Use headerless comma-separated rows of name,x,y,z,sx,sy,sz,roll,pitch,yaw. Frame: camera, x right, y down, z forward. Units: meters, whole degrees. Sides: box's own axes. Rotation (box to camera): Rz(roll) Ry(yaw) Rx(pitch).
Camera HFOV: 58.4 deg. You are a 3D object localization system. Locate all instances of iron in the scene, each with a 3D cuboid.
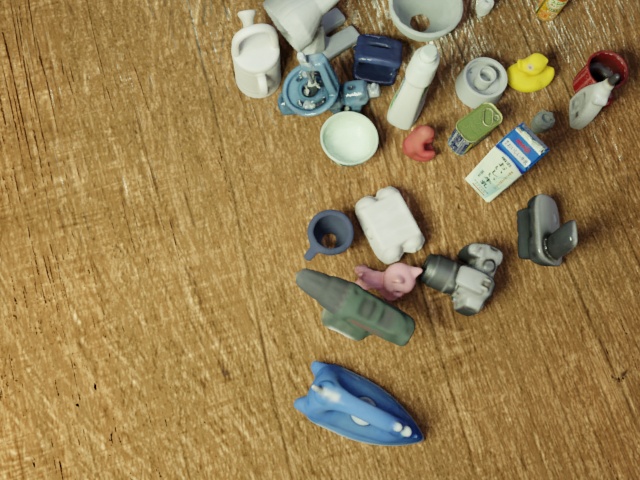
iron,0.087,0.316,1.050,0.258,0.141,0.119,24,76,2

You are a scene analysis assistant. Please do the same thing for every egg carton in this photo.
egg carton,0.141,-0.030,1.175,0.107,0.069,0.150,-26,79,-9

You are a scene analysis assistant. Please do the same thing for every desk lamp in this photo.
desk lamp,-0.013,-0.464,1.196,0.203,0.213,0.118,-36,81,-11

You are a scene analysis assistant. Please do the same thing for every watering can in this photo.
watering can,-0.136,-0.389,1.180,0.101,0.194,0.173,-34,81,-11

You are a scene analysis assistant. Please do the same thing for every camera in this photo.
camera,0.279,0.063,1.145,0.137,0.101,0.143,23,76,2

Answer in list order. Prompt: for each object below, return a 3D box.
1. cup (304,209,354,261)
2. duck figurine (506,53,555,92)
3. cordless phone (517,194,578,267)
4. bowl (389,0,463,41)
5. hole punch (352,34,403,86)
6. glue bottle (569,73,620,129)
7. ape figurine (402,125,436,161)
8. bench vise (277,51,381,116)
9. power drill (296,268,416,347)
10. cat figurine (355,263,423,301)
cup,0.011,0.004,1.145,0.091,0.095,0.118,40,77,6
duck figurine,0.476,-0.381,1.273,0.104,0.086,0.077,2,76,-3
cordless phone,0.467,-0.030,1.137,0.094,0.185,0.147,-1,76,-3
bowl,0.233,-0.514,1.296,0.167,0.074,0.167,1,76,-3
hole punch,0.124,-0.407,1.254,0.108,0.091,0.101,9,76,-1
glue bottle,0.586,-0.305,1.217,0.037,0.173,0.078,8,76,-1
ape figurine,0.217,-0.211,1.212,0.076,0.092,0.078,3,76,-3
bench vise,0.016,-0.326,1.161,0.207,0.219,0.121,-19,78,-8
power drill,0.057,0.129,1.059,0.229,0.208,0.076,24,76,3
cat figurine,0.131,0.077,1.124,0.128,0.117,0.067,7,76,-2
